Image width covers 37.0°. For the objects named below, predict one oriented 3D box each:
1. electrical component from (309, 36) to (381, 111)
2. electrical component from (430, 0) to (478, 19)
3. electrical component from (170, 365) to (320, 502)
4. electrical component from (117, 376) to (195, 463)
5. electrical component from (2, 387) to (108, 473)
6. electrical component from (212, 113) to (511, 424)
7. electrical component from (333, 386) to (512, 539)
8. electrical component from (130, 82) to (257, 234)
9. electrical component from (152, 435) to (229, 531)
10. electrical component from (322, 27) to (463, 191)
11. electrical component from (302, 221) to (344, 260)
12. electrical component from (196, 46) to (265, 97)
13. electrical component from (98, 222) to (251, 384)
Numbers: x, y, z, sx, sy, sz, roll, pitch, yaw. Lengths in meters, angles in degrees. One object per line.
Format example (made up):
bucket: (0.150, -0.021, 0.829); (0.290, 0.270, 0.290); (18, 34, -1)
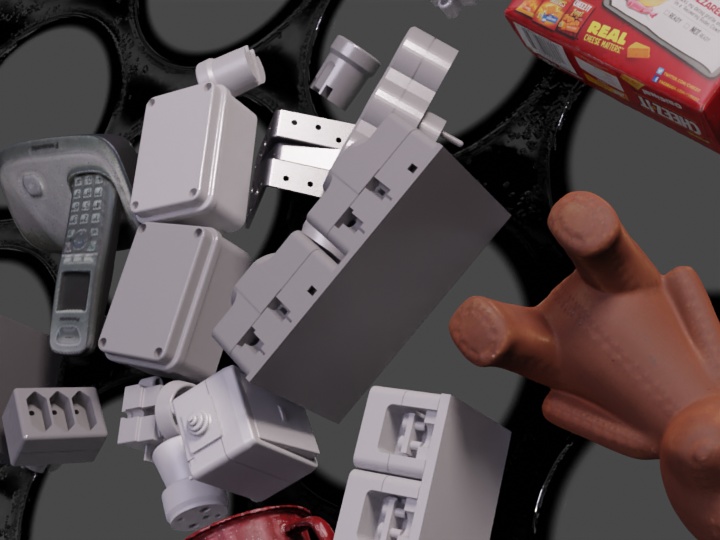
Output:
electrical component: (-0.013, -0.151, 0.833); (0.040, 0.040, 0.046); (39, 98, 38)
electrical component: (0.066, -0.233, 0.808); (0.048, 0.055, 0.066); (8, 73, 35)
electrical component: (-0.077, 0.107, 0.719); (0.061, 0.096, 0.061); (-32, 55, 16)
electrical component: (-0.144, 0.108, 0.794); (0.055, 0.048, 0.066); (-15, 61, 35)
electrical component: (-0.244, 0.132, 0.840); (0.076, 0.066, 0.047); (-56, 45, 37)
electrical component: (0.000, 0.000, 0.713); (0.186, 0.105, 0.060); (-50, 52, 3)
electrical component: (0.030, 0.153, 0.634); (0.062, 0.089, 0.150); (3, 71, 34)
electrical component: (-0.134, -0.087, 0.869); (0.078, 0.057, 0.113); (-9, 64, 29)
electrical component: (-0.119, 0.150, 0.759); (0.045, 0.045, 0.055); (-32, 55, 17)
electrical component: (0.037, -0.099, 0.768); (0.074, 0.052, 0.138); (29, 77, -1)
electrical component: (-0.027, -0.007, 0.773); (0.043, 0.043, 0.062); (12, 77, 36)
electrical component: (-0.108, -0.163, 0.898); (0.046, 0.040, 0.040); (-21, 59, 18)
electrical component: (-0.142, 0.024, 0.823); (0.078, 0.057, 0.113); (6, 72, 34)
